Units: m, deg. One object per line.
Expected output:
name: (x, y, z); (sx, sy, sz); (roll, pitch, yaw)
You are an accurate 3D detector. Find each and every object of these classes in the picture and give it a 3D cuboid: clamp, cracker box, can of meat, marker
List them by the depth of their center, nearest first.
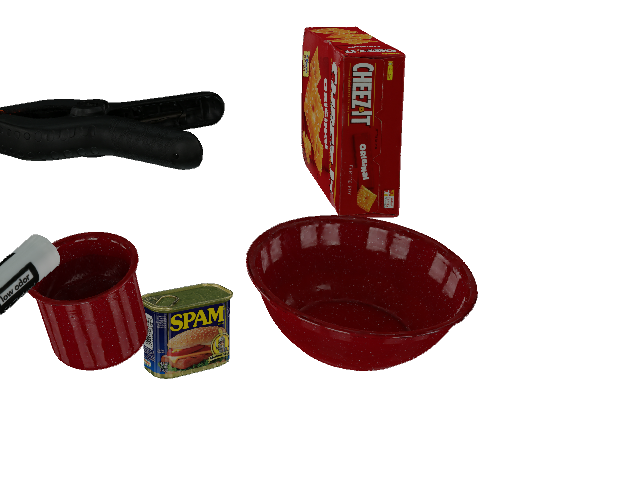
marker: (-0.162, 0.039, 0.471); (0.020, 0.020, 0.121); (0, 35, 39)
clamp: (-0.149, -0.081, 0.741); (0.171, 0.039, 0.120); (6, 18, 10)
cracker box: (0.029, -0.132, 1.127); (0.072, 0.164, 0.214); (-3, 19, -9)
can of meat: (-0.149, 0.101, 1.192); (0.101, 0.084, 0.058); (-10, 19, -36)

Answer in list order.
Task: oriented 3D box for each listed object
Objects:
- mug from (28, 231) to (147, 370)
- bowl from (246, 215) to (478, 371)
mug: (-0.194, 0.046, 0.889); (0.093, 0.081, 0.117); (-21, 40, -19)
bowl: (0.026, 0.043, 0.749); (0.162, 0.055, 0.162); (6, 29, -3)
